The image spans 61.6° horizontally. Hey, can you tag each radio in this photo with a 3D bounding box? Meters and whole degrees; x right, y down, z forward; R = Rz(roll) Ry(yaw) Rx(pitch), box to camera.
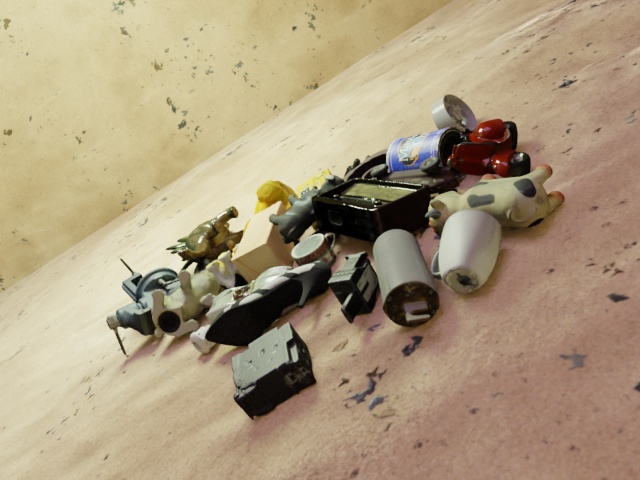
[{"bbox_3d":[0.092,-0.060,1.019,0.131,0.073,0.230,-25,20,-28],"label":"radio"}]

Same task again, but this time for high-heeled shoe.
[{"bbox_3d":[-0.095,0.108,0.988,0.249,0.086,0.145,-19,22,22],"label":"high-heeled shoe"}]

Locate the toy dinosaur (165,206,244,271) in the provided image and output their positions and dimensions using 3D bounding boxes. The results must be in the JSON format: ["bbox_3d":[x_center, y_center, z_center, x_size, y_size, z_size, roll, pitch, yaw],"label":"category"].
[{"bbox_3d":[-0.289,-0.005,1.415,0.199,0.105,0.471,-23,6,12],"label":"toy dinosaur"}]

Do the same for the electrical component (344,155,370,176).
[{"bbox_3d":[0.093,-0.167,1.322,0.063,0.021,0.094,-19,-30,-29],"label":"electrical component"}]

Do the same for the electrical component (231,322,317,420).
[{"bbox_3d":[-0.074,0.190,0.815,0.115,0.058,0.134,-32,22,0],"label":"electrical component"}]

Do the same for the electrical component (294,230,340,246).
[{"bbox_3d":[-0.004,-0.003,1.131,0.102,0.045,0.078,-29,24,11],"label":"electrical component"}]

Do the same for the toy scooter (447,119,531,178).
[{"bbox_3d":[0.294,-0.162,0.972,0.135,0.075,0.184,-2,34,9],"label":"toy scooter"}]

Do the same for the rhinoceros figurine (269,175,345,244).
[{"bbox_3d":[-0.022,-0.071,1.146,0.190,0.073,0.112,-44,18,-27],"label":"rhinoceros figurine"}]

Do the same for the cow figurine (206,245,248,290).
[{"bbox_3d":[-0.179,0.063,1.199,0.068,0.098,0.167,-33,2,17],"label":"cow figurine"}]

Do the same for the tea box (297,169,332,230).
[{"bbox_3d":[0.003,-0.102,1.297,0.098,0.068,0.170,-31,23,6],"label":"tea box"}]

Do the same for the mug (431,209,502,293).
[{"bbox_3d":[0.198,0.024,0.757,0.109,0.080,0.107,-29,24,40],"label":"mug"}]

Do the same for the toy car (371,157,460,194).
[{"bbox_3d":[0.179,-0.108,1.040,0.053,0.089,0.202,-44,26,-25],"label":"toy car"}]

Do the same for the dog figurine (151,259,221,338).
[{"bbox_3d":[-0.291,0.132,1.212,0.172,0.121,0.190,-36,4,4],"label":"dog figurine"}]

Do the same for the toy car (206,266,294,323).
[{"bbox_3d":[-0.135,0.110,1.065,0.202,0.056,0.073,-27,23,17],"label":"toy car"}]

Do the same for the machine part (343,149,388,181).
[{"bbox_3d":[0.128,-0.137,1.214,0.179,0.056,0.179,-29,24,14],"label":"machine part"}]

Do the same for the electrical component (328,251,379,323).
[{"bbox_3d":[0.052,0.082,0.843,0.048,0.074,0.119,-13,32,40],"label":"electrical component"}]

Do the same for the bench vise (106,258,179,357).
[{"bbox_3d":[-0.423,0.138,1.294,0.224,0.128,0.241,-35,38,-25],"label":"bench vise"}]

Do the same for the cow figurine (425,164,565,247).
[{"bbox_3d":[0.250,-0.047,0.820,0.127,0.085,0.195,-37,21,-35],"label":"cow figurine"}]

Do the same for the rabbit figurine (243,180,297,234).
[{"bbox_3d":[-0.135,-0.065,1.357,0.173,0.122,0.162,-53,15,9],"label":"rabbit figurine"}]

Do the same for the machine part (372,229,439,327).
[{"bbox_3d":[0.123,0.052,0.800,0.079,0.079,0.243,-28,23,14],"label":"machine part"}]
